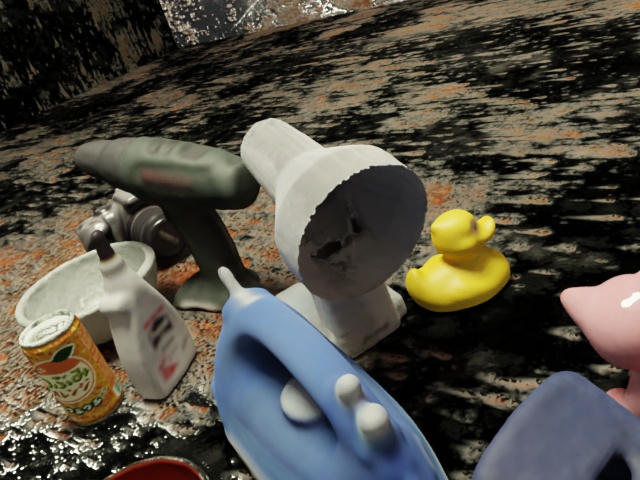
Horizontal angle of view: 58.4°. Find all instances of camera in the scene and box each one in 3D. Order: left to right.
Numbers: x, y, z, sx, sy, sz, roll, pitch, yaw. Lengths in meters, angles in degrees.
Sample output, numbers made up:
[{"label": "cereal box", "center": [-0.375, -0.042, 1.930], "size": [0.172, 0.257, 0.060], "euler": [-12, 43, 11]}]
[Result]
[{"label": "camera", "center": [-0.261, -0.018, 0.820], "size": [0.143, 0.101, 0.136], "euler": [-34, 32, -26]}]

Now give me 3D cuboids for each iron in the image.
[{"label": "iron", "center": [0.002, 0.111, 0.394], "size": [0.119, 0.142, 0.257], "euler": [-31, 31, -23]}]

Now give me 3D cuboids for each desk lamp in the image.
[{"label": "desk lamp", "center": [0.005, 0.002, 0.510], "size": [0.118, 0.214, 0.202], "euler": [-29, 30, -18]}]

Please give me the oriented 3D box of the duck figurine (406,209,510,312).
[{"label": "duck figurine", "center": [0.128, 0.014, 0.552], "size": [0.104, 0.086, 0.077], "euler": [-22, 28, -7]}]

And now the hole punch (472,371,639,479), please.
[{"label": "hole punch", "center": [0.150, 0.139, 0.310], "size": [0.109, 0.091, 0.100], "euler": [-36, 33, -29]}]

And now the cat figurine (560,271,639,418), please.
[{"label": "cat figurine", "center": [0.220, 0.071, 0.362], "size": [0.067, 0.118, 0.127], "euler": [-27, 29, -16]}]

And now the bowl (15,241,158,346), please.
[{"label": "bowl", "center": [-0.263, 0.075, 0.684], "size": [0.167, 0.075, 0.167], "euler": [-14, 28, 8]}]

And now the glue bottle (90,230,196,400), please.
[{"label": "glue bottle", "center": [-0.176, 0.066, 0.545], "size": [0.037, 0.173, 0.078], "euler": [-7, 30, 20]}]

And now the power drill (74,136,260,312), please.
[{"label": "power drill", "center": [-0.158, -0.022, 0.653], "size": [0.228, 0.209, 0.076], "euler": [-1, 33, 29]}]
